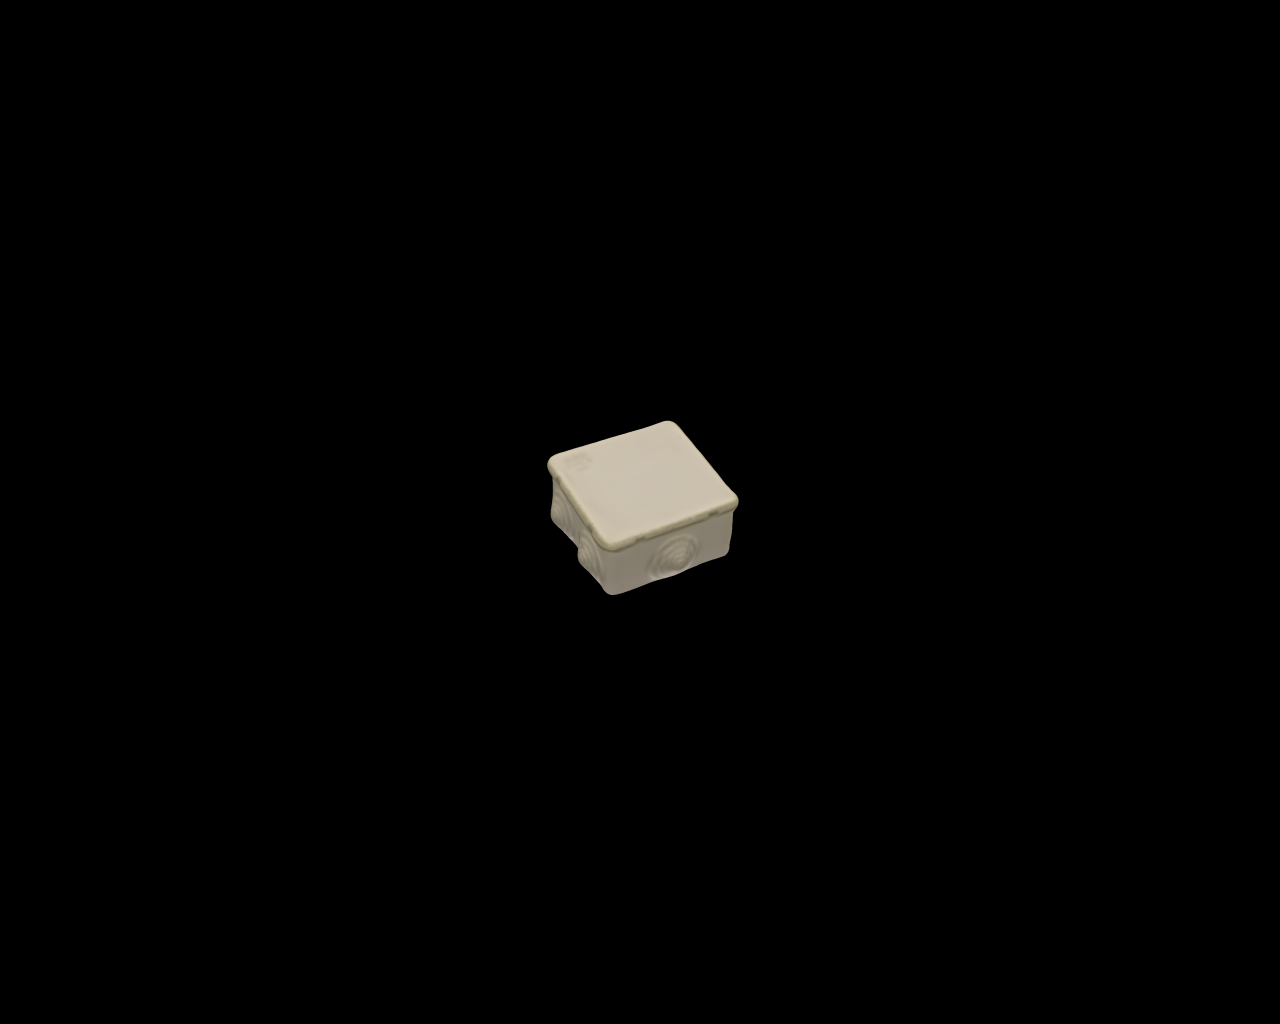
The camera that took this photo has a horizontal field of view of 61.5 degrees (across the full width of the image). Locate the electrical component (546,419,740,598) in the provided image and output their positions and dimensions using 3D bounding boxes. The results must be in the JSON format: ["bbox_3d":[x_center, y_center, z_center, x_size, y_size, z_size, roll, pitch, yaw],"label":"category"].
[{"bbox_3d":[0.001,-0.003,0.650,0.100,0.048,0.100,-19,46,-19],"label":"electrical component"}]
